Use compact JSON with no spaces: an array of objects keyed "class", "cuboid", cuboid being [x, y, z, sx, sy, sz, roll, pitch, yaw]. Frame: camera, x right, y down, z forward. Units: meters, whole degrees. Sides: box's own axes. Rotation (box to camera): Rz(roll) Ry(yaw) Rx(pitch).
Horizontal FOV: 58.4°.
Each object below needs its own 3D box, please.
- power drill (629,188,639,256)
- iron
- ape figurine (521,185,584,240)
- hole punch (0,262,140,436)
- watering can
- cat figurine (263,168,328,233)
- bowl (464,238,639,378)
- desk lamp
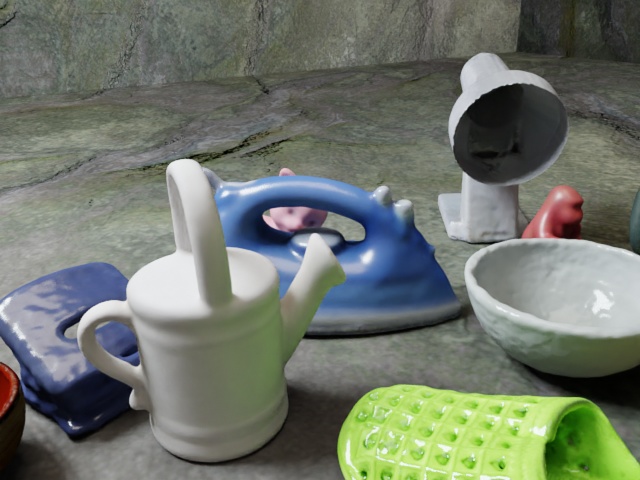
[{"class":"power drill","cuboid":[0.308,0.039,0.346,0.228,0.208,0.076,9,26,24]},{"class":"iron","cuboid":[0.005,0.002,0.536,0.258,0.141,0.118,1,24,7]},{"class":"ape figurine","cuboid":[0.258,-0.013,0.616,0.078,0.092,0.075,-19,29,-34]},{"class":"hole punch","cuboid":[-0.175,0.076,0.440,0.100,0.091,0.109,15,29,34]},{"class":"watering can","cuboid":[-0.070,0.039,0.390,0.173,0.194,0.100,-21,30,-37]},{"class":"cat figurine","cuboid":[-0.043,-0.027,0.636,0.127,0.118,0.067,5,24,16]},{"class":"bowl","cuboid":[0.200,0.062,0.469,0.167,0.075,0.167,-1,23,1]},{"class":"desk lamp","cuboid":[0.200,-0.105,0.680,0.118,0.214,0.203,-1,23,3]}]
